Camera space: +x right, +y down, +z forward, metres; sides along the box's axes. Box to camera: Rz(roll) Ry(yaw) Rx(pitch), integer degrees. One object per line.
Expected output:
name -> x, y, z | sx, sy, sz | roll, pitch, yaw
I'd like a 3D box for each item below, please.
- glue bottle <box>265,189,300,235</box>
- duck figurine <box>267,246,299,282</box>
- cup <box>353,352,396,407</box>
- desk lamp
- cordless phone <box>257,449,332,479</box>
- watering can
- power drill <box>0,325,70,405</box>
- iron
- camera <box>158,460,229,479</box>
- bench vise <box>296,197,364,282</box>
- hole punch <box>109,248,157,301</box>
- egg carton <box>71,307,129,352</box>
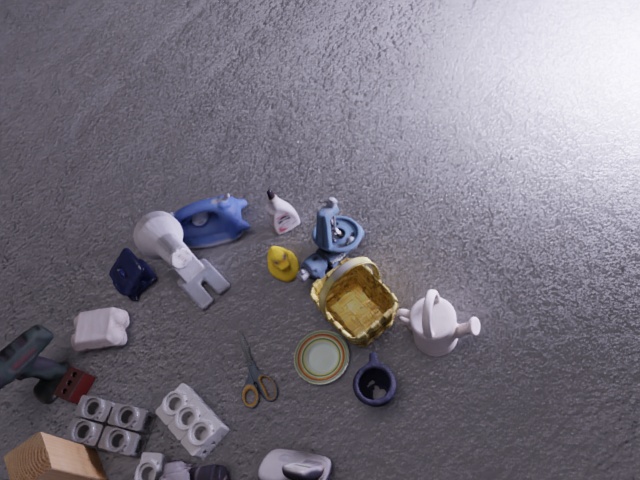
glue bottle -> -0.107, -0.078, 1.476 | 0.078, 0.173, 0.037 | -32, 58, -4
duck figurine -> -0.103, 0.048, 1.454 | 0.077, 0.086, 0.104 | -35, 58, -5
cup -> 0.122, 0.310, 1.240 | 0.091, 0.095, 0.117 | -7, 60, 11
desk lamp -> -0.352, 0.045, 1.449 | 0.118, 0.214, 0.202 | -45, 60, -12
cordless phone -> -0.063, 0.462, 1.151 | 0.147, 0.185, 0.094 | 1, 62, 16
watering can -> 0.250, 0.171, 1.225 | 0.172, 0.194, 0.101 | -10, 59, 10
power drill -> -0.715, 0.325, 1.391 | 0.075, 0.209, 0.230 | 24, 70, 26
iron -> -0.327, -0.056, 1.541 | 0.258, 0.142, 0.118 | -16, 58, 6
camera -> -0.268, 0.536, 1.214 | 0.136, 0.101, 0.143 | -13, 59, 8
bench vise -> 0.023, 0.008, 1.364 | 0.121, 0.220, 0.207 | 15, 66, 22
hole punch -> -0.511, 0.093, 1.537 | 0.101, 0.091, 0.108 | -43, 59, -10
egg carton -> -0.569, 0.233, 1.486 | 0.150, 0.069, 0.107 | -11, 59, 9
